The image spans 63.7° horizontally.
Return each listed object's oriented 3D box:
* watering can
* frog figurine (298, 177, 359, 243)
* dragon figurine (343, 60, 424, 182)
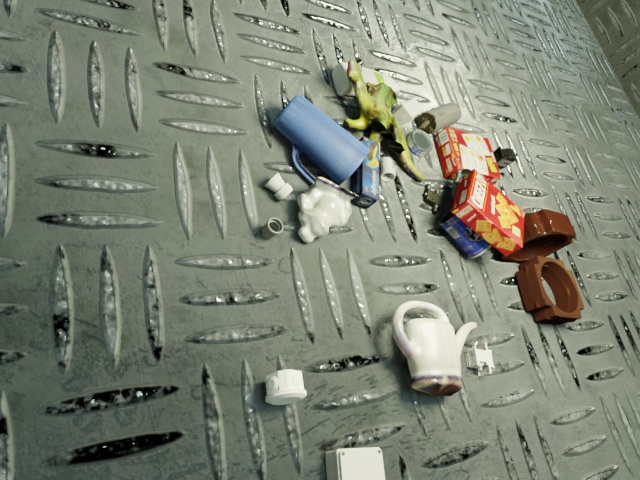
[{"bbox_3d":[0.303,0.269,1.269,0.345,0.102,0.229,18,56,-37],"label":"watering can"},{"bbox_3d":[0.004,-0.064,1.269,0.136,0.123,0.160,27,88,-30],"label":"frog figurine"},{"bbox_3d":[0.201,-0.372,1.541,0.405,0.121,0.248,38,53,-33],"label":"dragon figurine"}]
